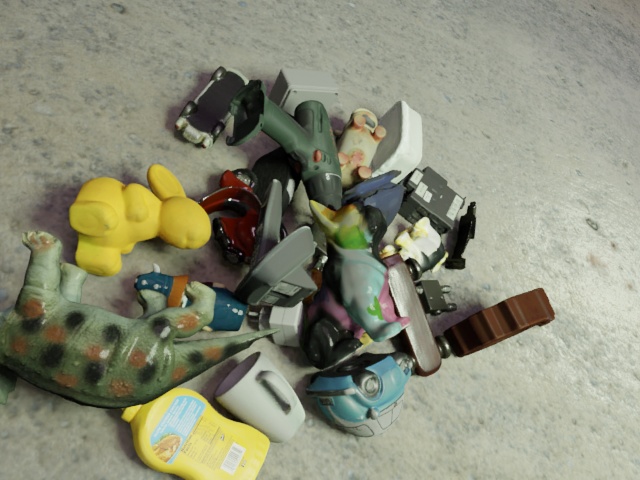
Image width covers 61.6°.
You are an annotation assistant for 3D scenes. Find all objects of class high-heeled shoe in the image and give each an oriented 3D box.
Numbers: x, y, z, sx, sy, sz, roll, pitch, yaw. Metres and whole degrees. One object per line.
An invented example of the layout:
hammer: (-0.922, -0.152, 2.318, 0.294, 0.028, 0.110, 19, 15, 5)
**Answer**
high-heeled shoe: (-0.042, -0.119, 0.961, 0.145, 0.086, 0.248, 30, 62, -50)

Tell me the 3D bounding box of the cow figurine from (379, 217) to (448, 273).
cow figurine: (0.159, 0.035, 0.953, 0.098, 0.068, 0.167, 52, 50, 2)

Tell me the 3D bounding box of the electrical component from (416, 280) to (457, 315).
electrical component: (0.200, 0.103, 0.956, 0.094, 0.021, 0.063, 3, 59, -28)

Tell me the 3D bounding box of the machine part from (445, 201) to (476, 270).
machine part: (0.277, -0.002, 1.035, 0.039, 0.084, 0.139, 18, 56, 14)

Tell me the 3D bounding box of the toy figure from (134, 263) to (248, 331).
toy figure: (-0.178, 0.083, 0.737, 0.154, 0.057, 0.064, 20, 46, -10)

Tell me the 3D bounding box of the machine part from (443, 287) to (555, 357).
machine part: (0.297, 0.141, 0.892, 0.179, 0.179, 0.056, -9, 68, -34)

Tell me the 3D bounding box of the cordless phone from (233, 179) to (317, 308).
cordless phone: (-0.056, -0.010, 0.721, 0.089, 0.146, 0.184, 10, 67, -17)

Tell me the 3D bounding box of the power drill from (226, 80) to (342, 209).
power drill: (-0.042, -0.140, 0.830, 0.207, 0.086, 0.232, 21, 54, -38)

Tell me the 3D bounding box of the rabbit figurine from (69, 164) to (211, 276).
rabbit figurine: (-0.235, -0.026, 0.740, 0.173, 0.121, 0.162, 5, 32, -3)

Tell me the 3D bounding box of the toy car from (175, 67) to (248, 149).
toy car: (-0.185, -0.236, 0.949, 0.073, 0.056, 0.202, 35, 50, -13)

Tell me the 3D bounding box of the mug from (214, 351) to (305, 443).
mug: (-0.064, 0.205, 0.691, 0.107, 0.109, 0.081, 49, 43, -10)

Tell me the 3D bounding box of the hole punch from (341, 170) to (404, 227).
hole punch: (0.087, -0.056, 0.945, 0.142, 0.116, 0.092, -21, 79, -37)

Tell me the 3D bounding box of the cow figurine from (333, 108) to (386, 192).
cow figurine: (0.064, -0.170, 1.004, 0.085, 0.127, 0.195, 27, 58, -11)

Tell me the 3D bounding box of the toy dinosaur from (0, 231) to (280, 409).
toy dinosaur: (-0.246, 0.120, 0.599, 0.405, 0.131, 0.192, 18, 63, -12)

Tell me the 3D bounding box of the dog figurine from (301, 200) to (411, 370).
dog figurine: (0.028, 0.052, 0.764, 0.108, 0.191, 0.219, 5, 58, -64)

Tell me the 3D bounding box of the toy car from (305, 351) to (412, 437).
toy car: (0.064, 0.222, 0.760, 0.161, 0.109, 0.103, -10, 87, -46)

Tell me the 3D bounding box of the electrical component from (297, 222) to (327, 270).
electrical component: (-0.001, -0.003, 0.900, 0.078, 0.045, 0.102, 42, 49, 4)

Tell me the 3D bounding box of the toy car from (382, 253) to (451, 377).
toy car: (0.141, 0.121, 0.866, 0.089, 0.053, 0.202, -21, 89, -21)

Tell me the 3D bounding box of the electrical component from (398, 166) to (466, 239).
electrical component: (0.213, -0.080, 1.063, 0.134, 0.058, 0.115, 39, 47, 0)

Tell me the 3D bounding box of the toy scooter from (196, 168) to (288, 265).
toy scooter: (-0.136, -0.030, 0.824, 0.135, 0.075, 0.184, -12, 64, -34)
